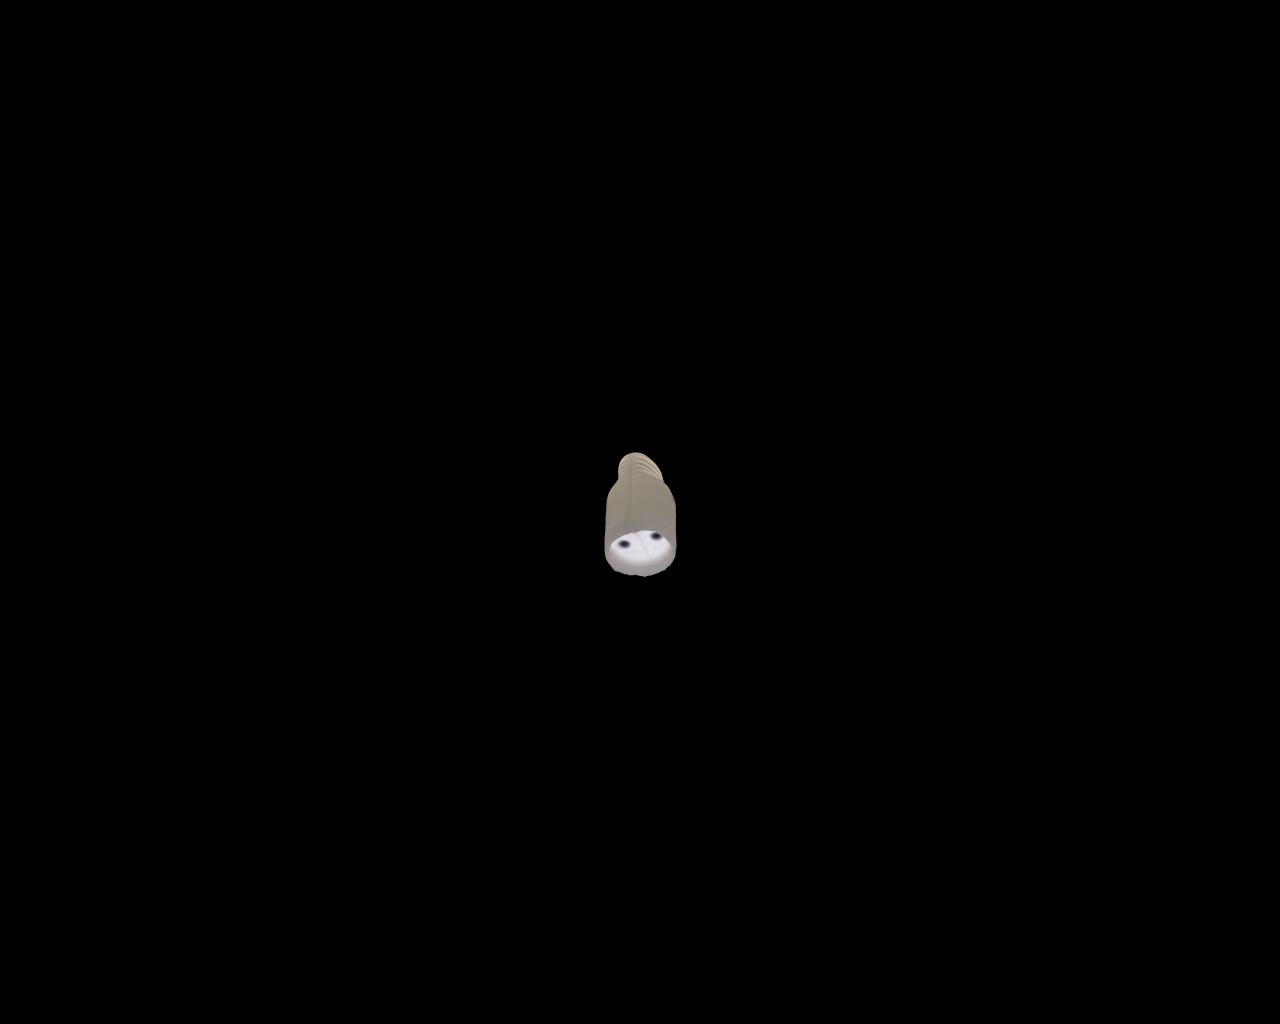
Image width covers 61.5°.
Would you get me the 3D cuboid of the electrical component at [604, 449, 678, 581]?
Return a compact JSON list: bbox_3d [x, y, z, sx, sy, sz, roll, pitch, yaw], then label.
[{"bbox_3d":[0.001,-0.003,0.650,0.043,0.043,0.081,0,44,0],"label":"electrical component"}]
